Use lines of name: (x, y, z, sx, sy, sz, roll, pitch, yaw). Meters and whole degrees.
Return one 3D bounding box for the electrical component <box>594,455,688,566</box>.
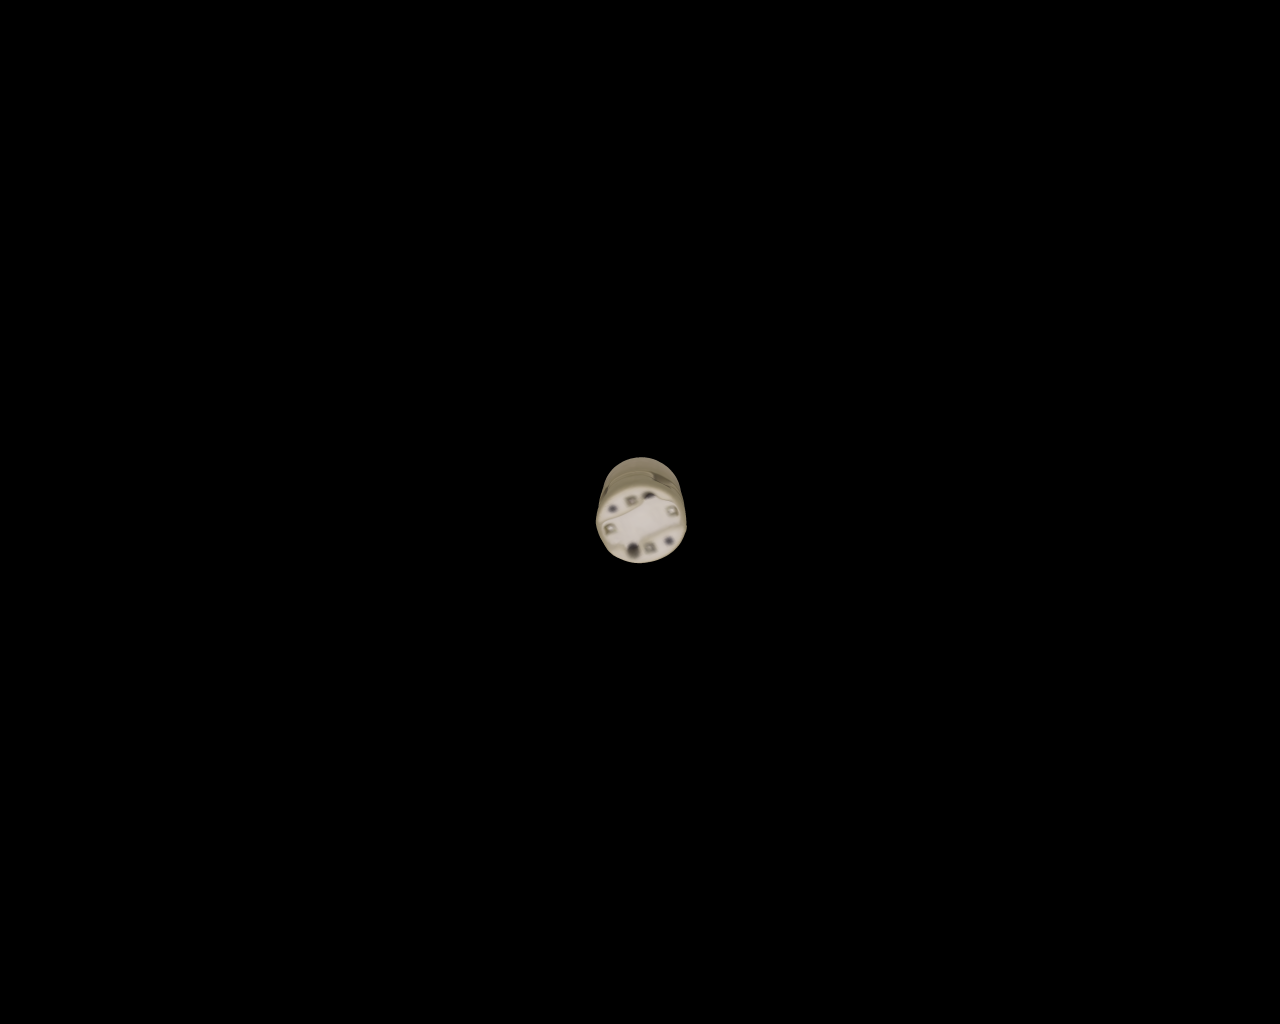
electrical component: (0.001, -0.003, 0.650, 0.055, 0.055, 0.047, 0, 27, 0)
